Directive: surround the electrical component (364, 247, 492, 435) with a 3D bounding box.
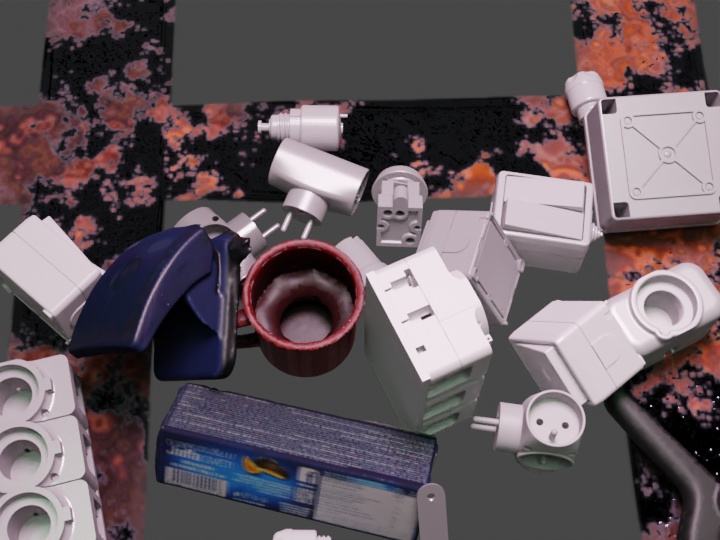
[{"bbox_3d":[0.050,0.058,0.801,0.062,0.150,0.089,-23,67,-11],"label":"electrical component"}]

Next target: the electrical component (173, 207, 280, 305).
[{"bbox_3d":[-0.104,-0.022,0.895,0.079,0.044,0.077,-38,70,-14],"label":"electrical component"}]

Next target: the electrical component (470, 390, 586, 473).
[{"bbox_3d":[0.124,0.121,0.812,0.079,0.077,0.044,7,65,3],"label":"electrical component"}]

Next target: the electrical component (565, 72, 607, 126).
[{"bbox_3d":[0.206,-0.146,0.965,0.035,0.035,0.061,-9,67,-5],"label":"electrical component"}]

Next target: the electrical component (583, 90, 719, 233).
[{"bbox_3d":[0.253,-0.091,0.914,0.109,0.056,0.108,-4,81,-3],"label":"electrical component"}]

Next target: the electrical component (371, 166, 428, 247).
[{"bbox_3d":[0.033,-0.055,0.907,0.048,0.066,0.055,2,45,1],"label":"electrical component"}]

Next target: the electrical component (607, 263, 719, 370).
[{"bbox_3d":[0.239,0.038,0.864,0.095,0.059,0.053,-25,67,-12],"label":"electrical component"}]

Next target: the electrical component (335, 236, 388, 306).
[{"bbox_3d":[0.000,0.000,0.891,0.040,0.040,0.046,-31,63,-14],"label":"electrical component"}]

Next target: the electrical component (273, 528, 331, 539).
[{"bbox_3d":[-0.034,0.209,0.792,0.061,0.035,0.035,1,64,-3],"label":"electrical component"}]

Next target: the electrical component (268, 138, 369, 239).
[{"bbox_3d":[-0.042,-0.064,0.918,0.077,0.043,0.079,22,75,5],"label":"electrical component"}]

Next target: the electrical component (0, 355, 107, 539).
[{"bbox_3d":[-0.248,0.148,0.804,0.089,0.061,0.150,-13,65,-7],"label":"electrical component"}]

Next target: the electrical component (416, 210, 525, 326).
[{"bbox_3d":[0.088,0.002,0.869,0.061,0.096,0.061,4,61,32],"label":"electrical component"}]

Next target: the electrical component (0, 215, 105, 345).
[{"bbox_3d":[-0.253,0.001,0.874,0.096,0.061,0.061,38,70,16],"label":"electrical component"}]

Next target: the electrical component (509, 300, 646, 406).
[{"bbox_3d":[0.161,0.065,0.835,0.061,0.096,0.061,-36,100,-16],"label":"electrical component"}]

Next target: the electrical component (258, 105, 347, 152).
[{"bbox_3d":[-0.050,-0.125,0.949,0.078,0.040,0.040,1,64,0],"label":"electrical component"}]

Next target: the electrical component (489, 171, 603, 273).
[{"bbox_3d":[0.157,-0.041,0.899,0.096,0.061,0.061,8,65,3],"label":"electrical component"}]
